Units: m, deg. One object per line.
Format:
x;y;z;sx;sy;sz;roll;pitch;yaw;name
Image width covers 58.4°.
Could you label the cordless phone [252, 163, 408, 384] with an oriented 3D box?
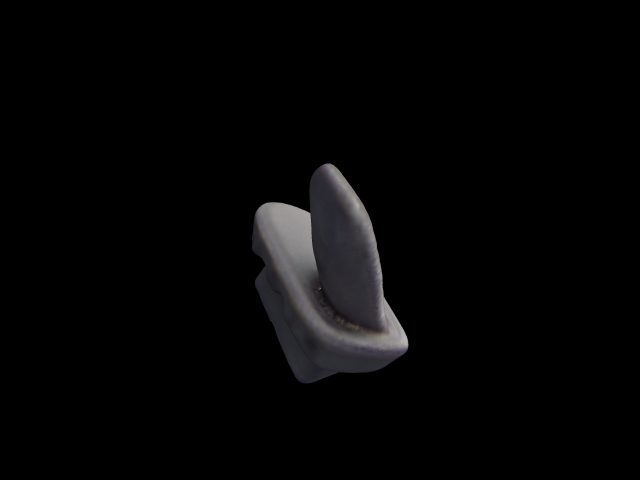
0.004;0.001;0.400;0.094;0.185;0.147;-22;52;-18;cordless phone
